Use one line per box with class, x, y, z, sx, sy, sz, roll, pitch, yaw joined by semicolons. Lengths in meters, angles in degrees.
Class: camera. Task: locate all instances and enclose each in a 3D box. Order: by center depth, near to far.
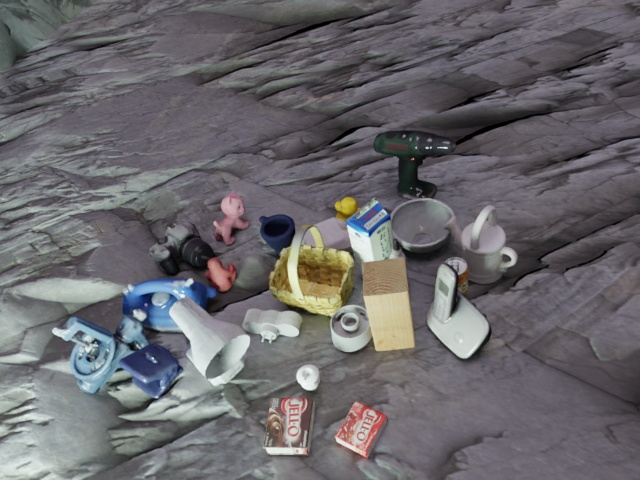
camera;-0.363;0.025;1.528;0.136;0.101;0.143;28;60;34

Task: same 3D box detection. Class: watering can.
watering can;0.361;0.002;1.297;0.172;0.194;0.101;8;50;21

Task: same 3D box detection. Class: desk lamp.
desk lamp;-0.236;0.224;1.232;0.118;0.214;0.202;-41;51;-22

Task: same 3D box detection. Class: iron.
iron;-0.393;0.143;1.399;0.258;0.142;0.118;-4;47;11

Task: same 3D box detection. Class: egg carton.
egg carton;0.014;0.005;1.471;0.150;0.069;0.107;-23;46;-6

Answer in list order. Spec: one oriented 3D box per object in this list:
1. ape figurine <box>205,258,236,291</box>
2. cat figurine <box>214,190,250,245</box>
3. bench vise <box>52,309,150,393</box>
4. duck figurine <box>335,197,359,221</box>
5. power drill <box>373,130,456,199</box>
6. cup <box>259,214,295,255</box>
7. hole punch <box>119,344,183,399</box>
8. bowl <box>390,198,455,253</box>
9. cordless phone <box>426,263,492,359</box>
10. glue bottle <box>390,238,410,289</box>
ape figurine;-0.257;0.080;1.456;0.077;0.092;0.076;-6;47;9
cat figurine;-0.249;-0.071;1.576;0.067;0.118;0.128;18;55;28
bench vise;-0.501;0.218;1.302;0.121;0.220;0.208;11;52;24
duck figurine;0.085;-0.074;1.514;0.104;0.086;0.077;13;53;25
power drill;0.253;-0.202;1.504;0.228;0.209;0.076;19;55;29
cup;-0.111;-0.010;1.500;0.117;0.095;0.092;30;61;35
hole punch;-0.383;0.285;1.300;0.108;0.091;0.101;22;57;31
bowl;0.255;-0.024;1.431;0.167;0.075;0.167;-7;47;8
cordless phone;0.287;0.144;1.191;0.094;0.185;0.147;-33;48;-15
glue bottle;0.180;0.058;1.306;0.037;0.173;0.078;-9;47;7
